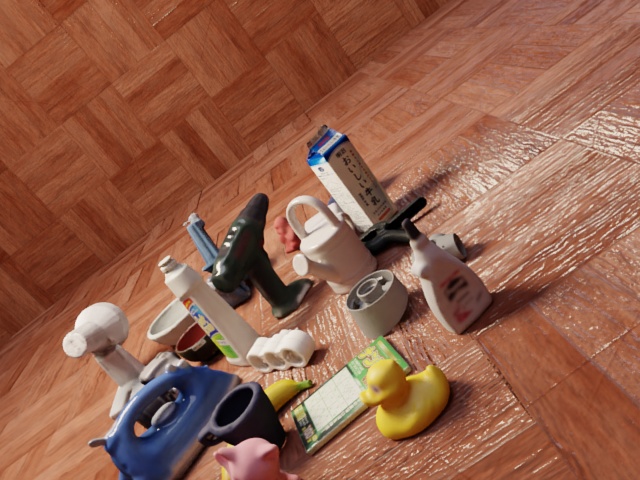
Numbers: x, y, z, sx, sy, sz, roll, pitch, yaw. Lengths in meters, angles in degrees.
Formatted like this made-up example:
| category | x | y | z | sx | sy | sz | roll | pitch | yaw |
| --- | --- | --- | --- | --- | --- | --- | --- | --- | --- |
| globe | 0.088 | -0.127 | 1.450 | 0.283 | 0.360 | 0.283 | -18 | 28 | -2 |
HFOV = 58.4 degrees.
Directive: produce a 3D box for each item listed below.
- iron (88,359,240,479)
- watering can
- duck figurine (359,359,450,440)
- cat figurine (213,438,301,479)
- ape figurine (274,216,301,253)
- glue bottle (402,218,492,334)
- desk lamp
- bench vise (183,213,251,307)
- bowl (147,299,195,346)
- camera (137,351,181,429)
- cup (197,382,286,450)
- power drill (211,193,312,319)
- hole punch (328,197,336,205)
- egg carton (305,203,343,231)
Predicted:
| category | x | y | z | sx | sy | sz | roll | pitch | yaw |
| --- | --- | --- | --- | --- | --- | --- | --- | --- | --- |
| iron | -0.257 | 0.290 | 0.966 | 0.118 | 0.142 | 0.259 | -13 | 32 | 50 |
| watering can | 0.011 | 0.003 | 1.048 | 0.100 | 0.194 | 0.173 | -30 | 22 | 22 |
| duck figurine | 0.096 | 0.177 | 0.684 | 0.104 | 0.086 | 0.077 | -36 | 20 | 6 |
| cat figurine | -0.087 | 0.287 | 0.716 | 0.127 | 0.118 | 0.067 | -14 | 32 | 49 |
| ape figurine | -0.078 | -0.019 | 1.401 | 0.076 | 0.092 | 0.077 | -38 | 20 | 2 |
| glue bottle | 0.155 | 0.040 | 0.750 | 0.078 | 0.173 | 0.037 | -43 | 21 | -13 |
| desk lamp | -0.484 | 0.262 | 1.314 | 0.118 | 0.214 | 0.203 | -37 | 20 | 5 |
| bench vise | -0.240 | 0.039 | 1.366 | 0.121 | 0.220 | 0.207 | -38 | 20 | 1 |
| bowl | -0.331 | 0.200 | 1.390 | 0.167 | 0.075 | 0.167 | -33 | 21 | 15 |
| camera | -0.319 | 0.294 | 1.127 | 0.142 | 0.101 | 0.137 | -10 | 34 | 53 |
| cup | -0.104 | 0.272 | 0.811 | 0.118 | 0.095 | 0.091 | -37 | 20 | 3 |
| power drill | -0.114 | 0.044 | 1.155 | 0.075 | 0.209 | 0.230 | -20 | 27 | 41 |
| hole punch | 0.067 | -0.117 | 1.365 | 0.109 | 0.091 | 0.100 | -49 | 23 | -27 |
| egg carton | 0.020 | -0.020 | 1.267 | 0.107 | 0.069 | 0.150 | -35 | 20 | 10 |
